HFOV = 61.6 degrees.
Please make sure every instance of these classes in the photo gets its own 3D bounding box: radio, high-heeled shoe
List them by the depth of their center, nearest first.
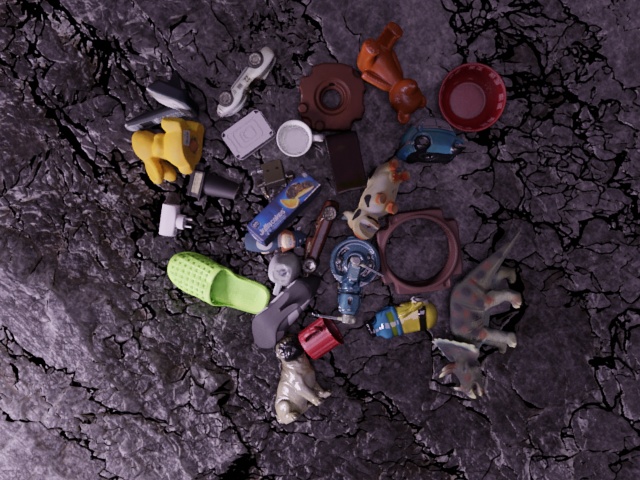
[{"bbox_3d":[0.057,-0.181,1.237,0.073,0.230,0.131,-11,100,4],"label":"radio"},{"bbox_3d":[-0.084,0.177,1.342,0.086,0.145,0.248,45,140,8],"label":"high-heeled shoe"}]

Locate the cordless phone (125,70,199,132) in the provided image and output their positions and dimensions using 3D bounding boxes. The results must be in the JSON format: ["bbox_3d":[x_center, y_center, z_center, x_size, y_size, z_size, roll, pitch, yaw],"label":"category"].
[{"bbox_3d":[-0.392,-0.315,1.276,0.184,0.146,0.088,-22,87,1],"label":"cordless phone"}]

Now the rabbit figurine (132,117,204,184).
[{"bbox_3d":[-0.380,-0.222,1.320,0.173,0.122,0.162,6,106,15],"label":"rabbit figurine"}]

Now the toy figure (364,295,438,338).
[{"bbox_3d":[0.205,0.200,1.346,0.180,0.082,0.089,-23,106,0],"label":"toy figure"}]

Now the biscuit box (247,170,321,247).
[{"bbox_3d":[-0.086,-0.076,1.305,0.059,0.062,0.202,42,79,8],"label":"biscuit box"}]

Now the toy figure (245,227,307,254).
[{"bbox_3d":[-0.109,0.002,1.348,0.155,0.058,0.064,-2,133,1],"label":"toy figure"}]

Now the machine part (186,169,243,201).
[{"bbox_3d":[-0.264,-0.133,1.348,0.139,0.039,0.084,10,88,3],"label":"machine part"}]

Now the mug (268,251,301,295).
[{"bbox_3d":[-0.096,0.085,1.329,0.081,0.107,0.109,24,94,1],"label":"mug"}]

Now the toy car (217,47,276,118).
[{"bbox_3d":[-0.179,-0.378,1.299,0.056,0.073,0.201,38,96,-2],"label":"toy car"}]

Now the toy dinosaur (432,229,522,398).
[{"bbox_3d":[0.383,0.170,1.323,0.192,0.131,0.404,4,90,1],"label":"toy dinosaur"}]

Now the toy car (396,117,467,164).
[{"bbox_3d":[0.265,-0.243,1.287,0.162,0.109,0.103,0,78,-7],"label":"toy car"}]

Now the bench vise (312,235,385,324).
[{"bbox_3d":[0.075,0.088,1.268,0.129,0.240,0.223,19,81,3],"label":"bench vise"}]

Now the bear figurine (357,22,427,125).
[{"bbox_3d":[0.178,-0.383,1.262,0.120,0.132,0.196,-39,87,-22],"label":"bear figurine"}]

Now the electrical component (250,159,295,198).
[{"bbox_3d":[-0.114,-0.154,1.339,0.102,0.045,0.078,-22,67,1],"label":"electrical component"}]

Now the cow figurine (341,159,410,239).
[{"bbox_3d":[0.128,-0.092,1.295,0.085,0.127,0.195,32,70,-28],"label":"cow figurine"}]

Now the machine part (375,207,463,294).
[{"bbox_3d":[0.241,0.026,1.323,0.202,0.087,0.200,-7,95,1],"label":"machine part"}]

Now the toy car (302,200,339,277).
[{"bbox_3d":[-0.003,-0.004,1.326,0.053,0.089,0.202,22,98,-1],"label":"toy car"}]

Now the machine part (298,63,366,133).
[{"bbox_3d":[0.030,-0.344,1.306,0.179,0.056,0.179,0,95,1],"label":"machine part"}]

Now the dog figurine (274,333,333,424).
[{"bbox_3d":[-0.082,0.353,1.373,0.172,0.121,0.190,-35,80,2],"label":"dog figurine"}]
